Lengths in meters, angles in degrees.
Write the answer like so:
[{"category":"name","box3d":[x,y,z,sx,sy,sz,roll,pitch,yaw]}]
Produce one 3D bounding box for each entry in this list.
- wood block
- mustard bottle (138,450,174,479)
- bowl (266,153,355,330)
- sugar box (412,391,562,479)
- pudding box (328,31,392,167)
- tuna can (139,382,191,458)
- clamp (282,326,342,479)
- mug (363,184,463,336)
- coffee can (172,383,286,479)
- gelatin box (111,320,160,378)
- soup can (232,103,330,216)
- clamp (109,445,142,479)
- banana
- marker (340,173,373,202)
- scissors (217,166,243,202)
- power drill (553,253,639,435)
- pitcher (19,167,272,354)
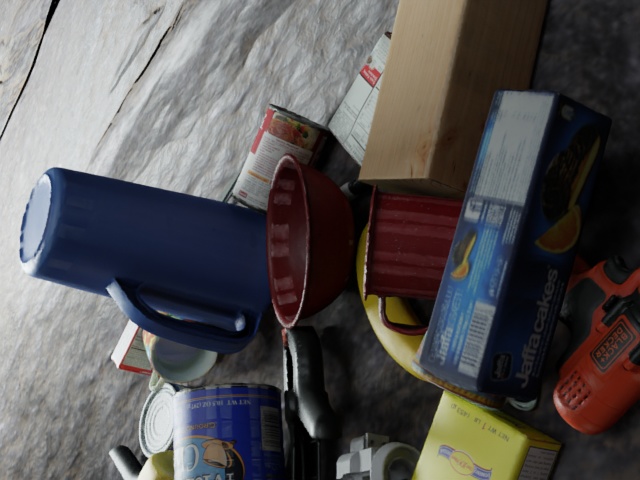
[{"category":"wood block","box3d":[0.113,-0.137,0.880,0.091,0.090,0.206,4,79,54]},{"category":"mustard bottle","box3d":[-0.162,0.300,1.054,0.192,0.096,0.058,-61,37,15]},{"category":"bowl","box3d":[-0.006,0.001,0.982,0.162,0.055,0.162,180,90,-75]},{"category":"sugar box","box3d":[0.102,0.209,0.780,0.093,0.048,0.176,24,93,54]},{"category":"pudding box","box3d":[0.063,-0.124,0.987,0.114,0.039,0.090,-59,37,20]},{"category":"tuna can","box3d":[-0.160,0.198,1.152,0.086,0.033,0.086,-27,55,45]},{"category":"clamp","box3d":[-0.010,0.143,0.926,0.165,0.036,0.210,101,167,-45]},{"category":"mug","box3d":[0.078,0.018,0.844,0.093,0.081,0.117,43,-127,-84]},{"category":"coffee can","box3d":[-0.082,0.209,0.968,0.103,0.102,0.140,-25,62,46]},{"category":"gelatin box","box3d":[-0.179,0.107,1.182,0.030,0.073,0.089,43,111,52]},{"category":"soup can","box3d":[-0.040,-0.078,1.079,0.069,0.068,0.102,36,105,54]},{"category":"clamp","box3d":[-0.193,0.292,1.150,0.172,0.039,0.120,0,78,53]},{"category":"banana","box3d":[0.066,0.047,0.908,0.070,0.037,0.198,-43,44,37]},{"category":"marker","box3d":[0.012,-0.035,1.032,0.121,0.020,0.020,-35,49,40]},{"category":"scissors","box3d":[-0.135,0.007,1.216,0.202,0.016,0.096,-41,47,37]},{"category":"power drill","box3d":[0.195,0.010,0.730,0.185,0.057,0.188,-54,39,25]},{"category":"pitcher","box3d":[-0.165,0.016,1.056,0.149,0.242,0.145,19,94,61]}]
